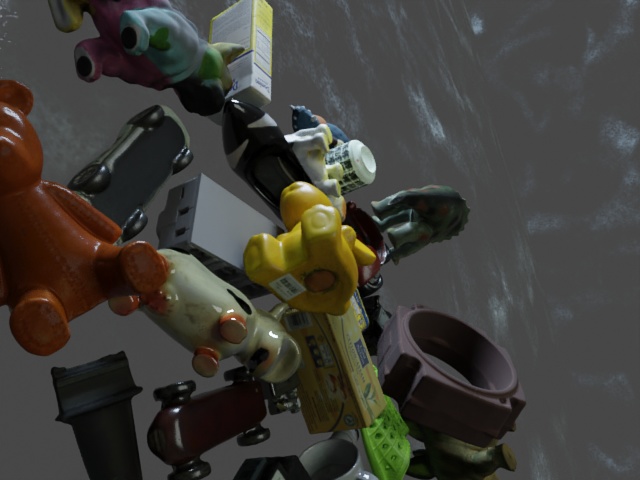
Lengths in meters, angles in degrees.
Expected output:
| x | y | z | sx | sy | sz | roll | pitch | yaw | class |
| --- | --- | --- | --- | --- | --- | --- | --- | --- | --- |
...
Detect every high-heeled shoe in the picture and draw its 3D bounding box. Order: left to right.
| x | y | z | sx | sy | sz | roll | pitch | yaw | class |
| --- | --- | --- | --- | --- | --- | --- | --- | --- | --- |
| -0.046 | -0.074 | 0.723 | 0.145 | 0.086 | 0.248 | 49 | -1 | 31 | high-heeled shoe |

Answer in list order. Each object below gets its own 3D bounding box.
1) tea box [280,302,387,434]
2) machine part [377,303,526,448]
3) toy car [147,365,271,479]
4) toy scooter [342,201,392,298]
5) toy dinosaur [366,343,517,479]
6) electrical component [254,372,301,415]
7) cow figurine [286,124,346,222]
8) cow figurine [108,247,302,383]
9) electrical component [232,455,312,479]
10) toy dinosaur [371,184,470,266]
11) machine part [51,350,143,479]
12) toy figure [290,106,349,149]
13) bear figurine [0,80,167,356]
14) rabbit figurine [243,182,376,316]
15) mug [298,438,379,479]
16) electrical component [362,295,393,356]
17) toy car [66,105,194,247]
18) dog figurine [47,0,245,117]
| x | y | z | sx | sy | sz | roll | pitch | yaw | class |
| --- | --- | --- | --- | --- | --- | --- | --- | --- | --- |
| 0.011 | 0.165 | 0.723 | 0.068 | 0.098 | 0.169 | -23 | 95 | -59 | tea box |
| 0.191 | 0.191 | 0.804 | 0.201 | 0.087 | 0.201 | 24 | 23 | -4 | machine part |
| -0.108 | 0.181 | 0.550 | 0.202 | 0.053 | 0.089 | 19 | 53 | -73 | toy car |
| 0.066 | 0.009 | 0.921 | 0.135 | 0.075 | 0.184 | 64 | 28 | -14 | toy scooter |
| 0.225 | 0.350 | 0.869 | 0.471 | 0.199 | 0.105 | 62 | 29 | -1 | toy dinosaur |
| -0.051 | 0.170 | 0.671 | 0.078 | 0.045 | 0.102 | 5 | 70 | -56 | electrical component |
| -0.013 | -0.093 | 0.846 | 0.068 | 0.098 | 0.167 | -79 | 157 | -53 | cow figurine |
| -0.104 | 0.081 | 0.556 | 0.195 | 0.085 | 0.127 | 37 | 10 | -7 | cow figurine |
| -0.050 | 0.307 | 0.589 | 0.134 | 0.058 | 0.115 | 62 | 29 | -14 | electrical component |
| 0.203 | -0.050 | 1.006 | 0.131 | 0.192 | 0.404 | 62 | 1 | 5 | toy dinosaur |
| -0.182 | 0.169 | 0.461 | 0.084 | 0.039 | 0.139 | -4 | 78 | -55 | machine part |
| -0.002 | -0.183 | 0.926 | 0.154 | 0.064 | 0.057 | 19 | 74 | -55 | toy figure |
| -0.226 | -0.027 | 0.415 | 0.120 | 0.132 | 0.195 | -32 | 110 | -33 | bear figurine |
| -0.001 | -0.002 | 0.657 | 0.162 | 0.122 | 0.173 | 37 | 25 | -35 | rabbit figurine |
| 0.032 | 0.318 | 0.674 | 0.081 | 0.110 | 0.107 | -42 | 123 | -57 | mug |
| 0.104 | 0.160 | 0.926 | 0.119 | 0.048 | 0.075 | 54 | 35 | -27 | electrical component |
| -0.195 | -0.071 | 0.560 | 0.073 | 0.056 | 0.202 | 59 | 33 | -32 | toy car |
| -0.184 | -0.240 | 0.624 | 0.219 | 0.108 | 0.191 | -21 | 89 | -64 | dog figurine |
